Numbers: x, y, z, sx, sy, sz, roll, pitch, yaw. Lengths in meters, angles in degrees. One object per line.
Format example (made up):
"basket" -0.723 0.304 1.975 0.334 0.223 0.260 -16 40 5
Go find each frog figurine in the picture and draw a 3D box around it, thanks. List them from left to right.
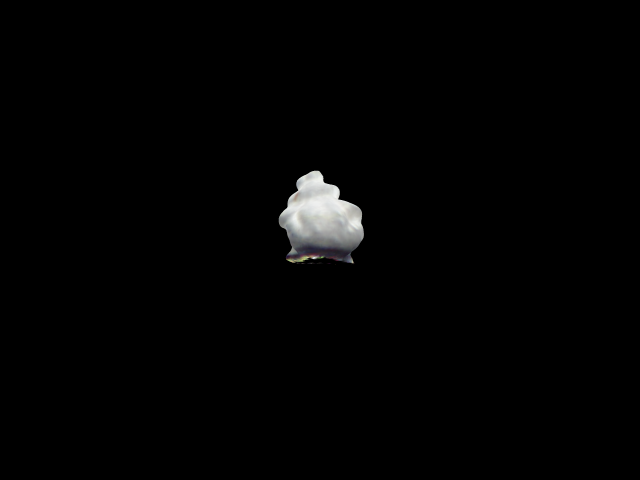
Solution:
"frog figurine" 0.003 -0.043 0.850 0.137 0.161 0.122 -2 -11 11
